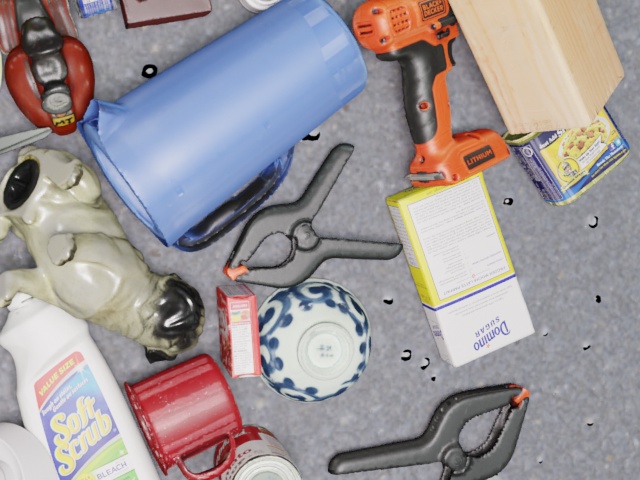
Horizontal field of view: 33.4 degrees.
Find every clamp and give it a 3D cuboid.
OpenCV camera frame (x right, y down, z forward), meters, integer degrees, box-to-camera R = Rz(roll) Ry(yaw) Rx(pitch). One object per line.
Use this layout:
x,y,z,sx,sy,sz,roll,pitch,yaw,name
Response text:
-0.007,0.001,1.010,0.171,0.039,0.120,-37,92,-7,clamp
0.132,0.227,1.065,0.210,0.036,0.164,-35,102,-9,clamp

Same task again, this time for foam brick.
-0.140,-0.221,0.953,0.078,0.051,0.053,-13,98,-12,foam brick

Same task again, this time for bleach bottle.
-0.228,0.157,0.961,0.102,0.068,0.251,-25,98,-10,bleach bottle

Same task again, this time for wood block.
0.188,-0.208,0.966,0.090,0.090,0.206,-50,122,-34,wood block

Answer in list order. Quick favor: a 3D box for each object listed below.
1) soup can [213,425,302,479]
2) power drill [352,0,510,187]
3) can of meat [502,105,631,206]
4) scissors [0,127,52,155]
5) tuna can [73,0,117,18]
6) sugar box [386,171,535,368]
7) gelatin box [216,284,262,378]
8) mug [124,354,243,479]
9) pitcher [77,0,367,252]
-0.058,0.217,0.985,0.068,0.102,0.068,-1,96,-13,soup can
0.121,-0.155,1.003,0.184,0.057,0.187,-27,106,-35,power drill
0.245,-0.095,1.054,0.102,0.057,0.084,-38,104,-7,can of meat
-0.329,-0.046,0.923,0.201,0.016,0.096,-2,103,-1,scissors
-0.204,-0.236,0.919,0.033,0.086,0.086,-19,99,-9,tuna can
0.138,0.026,1.045,0.093,0.048,0.176,-21,103,-11,sugar box
-0.076,0.081,0.976,0.030,0.089,0.073,-4,95,-12,gelatin box
-0.117,0.164,0.966,0.081,0.093,0.117,-24,57,-16,mug
-0.077,-0.106,0.949,0.242,0.149,0.145,-36,87,-11,pitcher
